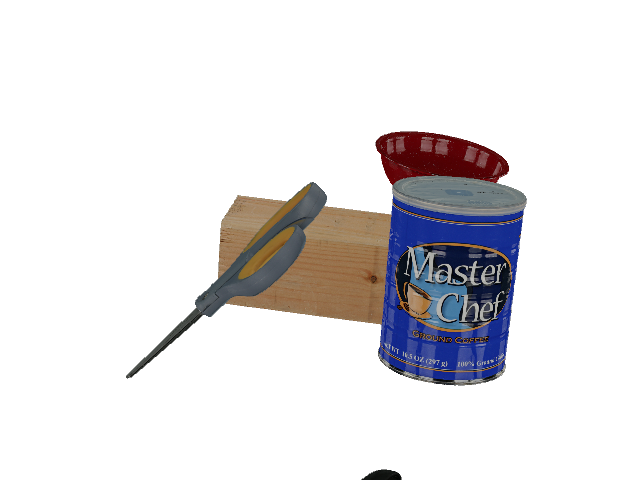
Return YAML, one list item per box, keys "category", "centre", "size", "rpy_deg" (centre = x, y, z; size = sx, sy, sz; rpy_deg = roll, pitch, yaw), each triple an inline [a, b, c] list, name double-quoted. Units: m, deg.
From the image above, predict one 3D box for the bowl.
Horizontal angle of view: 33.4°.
- category: "bowl"
  centre: [0.141, -0.079, 1.279]
  size: [0.162, 0.055, 0.162]
  rpy_deg: [8, 24, -4]

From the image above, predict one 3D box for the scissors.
- category: "scissors"
  centre: [-0.067, 0.042, 0.700]
  size: [0.016, 0.202, 0.096]
  rpy_deg: [41, 12, -14]

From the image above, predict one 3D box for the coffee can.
- category: "coffee can"
  centre: [0.101, 0.028, 0.835]
  size: [0.103, 0.140, 0.103]
  rpy_deg: [4, 16, -1]

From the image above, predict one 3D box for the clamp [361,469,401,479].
- category: "clamp"
  centre: [-0.031, 0.203, 0.634]
  size: [0.210, 0.036, 0.164]
  rpy_deg: [-5, 28, 1]

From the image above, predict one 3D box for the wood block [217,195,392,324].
- category: "wood block"
  centre: [0.006, 0.021, 1.087]
  size: [0.206, 0.091, 0.090]
  rpy_deg: [8, 22, 5]
